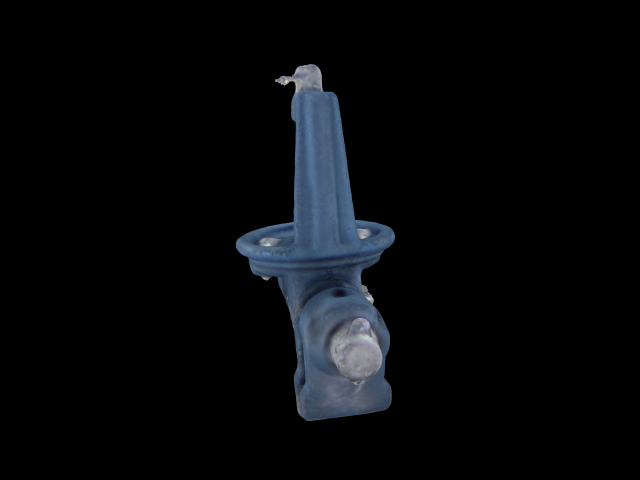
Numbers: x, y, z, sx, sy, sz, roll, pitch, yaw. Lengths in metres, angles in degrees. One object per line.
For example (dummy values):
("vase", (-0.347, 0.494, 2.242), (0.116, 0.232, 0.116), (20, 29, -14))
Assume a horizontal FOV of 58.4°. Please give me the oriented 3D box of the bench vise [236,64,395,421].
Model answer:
("bench vise", (0.014, -0.001, 0.405), (0.122, 0.220, 0.206), (-15, 31, -25))
